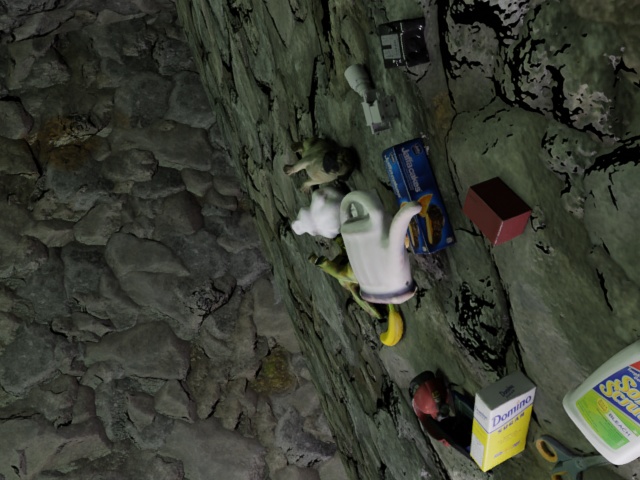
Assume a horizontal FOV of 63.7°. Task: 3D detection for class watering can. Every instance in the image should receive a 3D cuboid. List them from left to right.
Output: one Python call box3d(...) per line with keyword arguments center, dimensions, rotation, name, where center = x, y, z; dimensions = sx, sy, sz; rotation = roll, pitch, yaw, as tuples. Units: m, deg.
box3d(center=(0.116, 0.016, 0.948), dimensions=(0.348, 0.104, 0.223), rotation=(-165, 55, -73), name="watering can")

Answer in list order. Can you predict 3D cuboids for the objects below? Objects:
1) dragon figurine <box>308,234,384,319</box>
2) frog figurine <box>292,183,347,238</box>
box3d(center=(0.101, 0.109, 1.353), dimensions=(0.240, 0.122, 0.413), rotation=(51, 175, -17), name="dragon figurine")
box3d(center=(0.004, -0.067, 1.341), dimensions=(0.124, 0.160, 0.134), rotation=(44, 150, 55), name="frog figurine")
